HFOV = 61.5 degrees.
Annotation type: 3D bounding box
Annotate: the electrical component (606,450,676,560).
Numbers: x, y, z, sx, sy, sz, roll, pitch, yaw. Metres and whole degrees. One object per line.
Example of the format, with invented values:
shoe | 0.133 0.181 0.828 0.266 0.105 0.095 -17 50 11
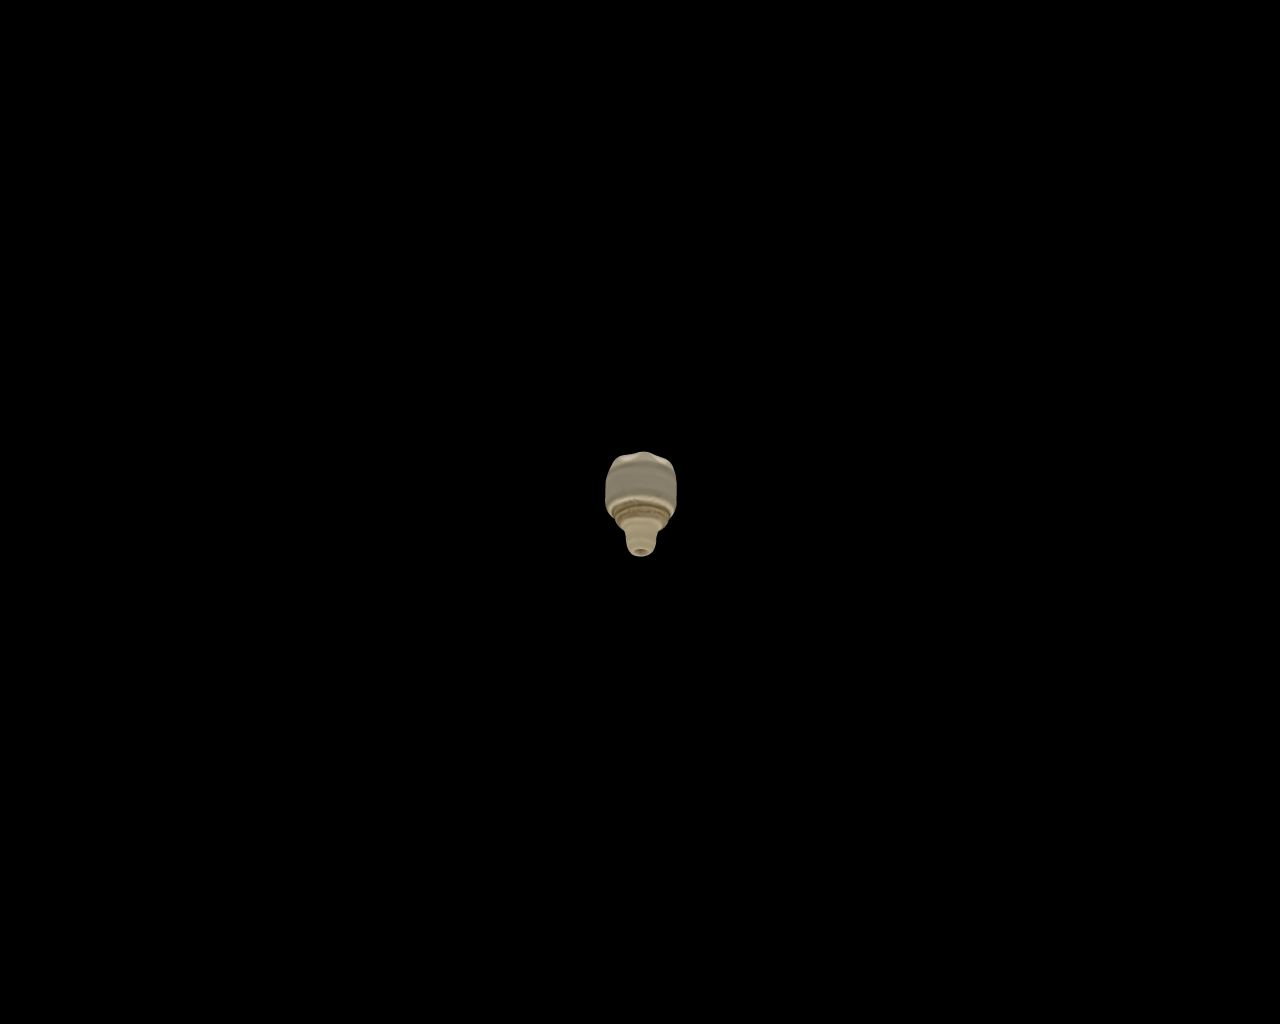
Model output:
electrical component | 0.001 -0.003 0.650 0.043 0.062 0.043 0 -27 0
